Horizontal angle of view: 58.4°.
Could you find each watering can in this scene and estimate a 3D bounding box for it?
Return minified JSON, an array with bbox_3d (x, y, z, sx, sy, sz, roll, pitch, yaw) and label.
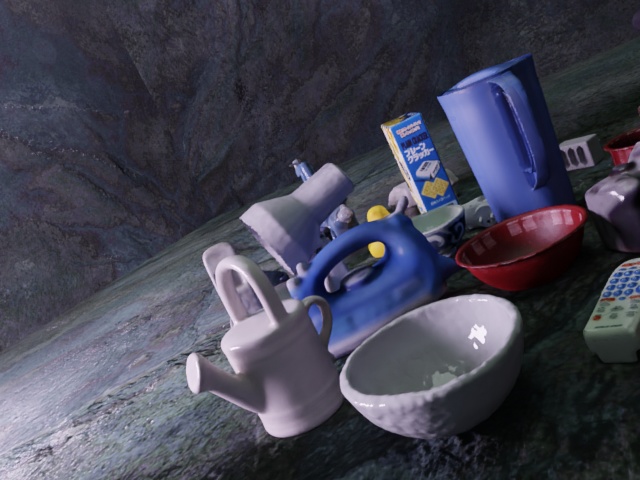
[{"bbox_3d":[-0.059,0.108,0.614,0.100,0.194,0.173,-18,14,34],"label":"watering can"}]

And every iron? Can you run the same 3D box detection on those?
[{"bbox_3d":[0.044,0.055,0.757,0.258,0.141,0.118,-28,12,-10],"label":"iron"}]

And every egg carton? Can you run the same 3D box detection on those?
[{"bbox_3d":[0.226,-0.103,1.255,0.150,0.069,0.107,-28,11,-7],"label":"egg carton"}]

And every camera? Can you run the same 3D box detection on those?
[{"bbox_3d":[0.384,-0.057,0.614,0.143,0.101,0.136,-27,11,-4],"label":"camera"}]

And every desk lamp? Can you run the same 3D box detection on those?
[{"bbox_3d":[0.008,0.003,0.886,0.203,0.214,0.117,-28,12,-12],"label":"desk lamp"}]

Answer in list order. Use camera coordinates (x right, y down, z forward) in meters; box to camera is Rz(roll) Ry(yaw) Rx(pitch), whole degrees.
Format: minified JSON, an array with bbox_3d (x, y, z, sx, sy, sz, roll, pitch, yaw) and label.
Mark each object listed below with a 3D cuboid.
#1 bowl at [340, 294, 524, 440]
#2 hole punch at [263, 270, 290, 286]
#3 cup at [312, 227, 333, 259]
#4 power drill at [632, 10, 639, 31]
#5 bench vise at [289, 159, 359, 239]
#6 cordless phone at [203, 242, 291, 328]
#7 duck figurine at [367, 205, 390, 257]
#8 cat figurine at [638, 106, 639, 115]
[{"bbox_3d":[0.106,0.120,0.500,0.167,0.075,0.167,-25,11,6],"label":"bowl"},{"bbox_3d":[-0.109,0.090,1.070,0.101,0.091,0.109,-23,12,14],"label":"hole punch"},{"bbox_3d":[-0.016,0.037,1.090,0.117,0.095,0.092,-17,15,38],"label":"cup"},{"bbox_3d":[0.583,-0.275,0.885,0.075,0.208,0.229,-26,11,2],"label":"power drill"},{"bbox_3d":[0.020,-0.083,1.234,0.122,0.220,0.206,-33,14,-32],"label":"bench vise"},{"bbox_3d":[-0.076,0.074,0.827,0.147,0.185,0.094,-27,12,-7],"label":"cordless phone"},{"bbox_3d":[0.117,-0.022,1.085,0.077,0.086,0.105,-20,13,26],"label":"duck figurine"},{"bbox_3d":[0.532,-0.189,0.838,0.067,0.118,0.127,-33,13,-31],"label":"cat figurine"}]
